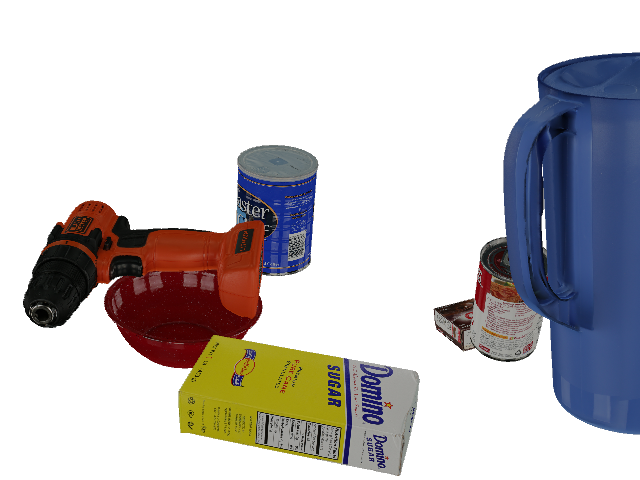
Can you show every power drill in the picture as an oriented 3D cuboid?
[{"bbox_3d":[-0.144,0.023,0.906,0.187,0.057,0.184,6,28,0],"label":"power drill"}]

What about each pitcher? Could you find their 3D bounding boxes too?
[{"bbox_3d":[0.202,0.004,0.706,0.149,0.243,0.145,2,21,15],"label":"pitcher"}]

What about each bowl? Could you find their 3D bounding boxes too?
[{"bbox_3d":[-0.142,0.085,1.105,0.162,0.055,0.162,5,27,-3],"label":"bowl"}]

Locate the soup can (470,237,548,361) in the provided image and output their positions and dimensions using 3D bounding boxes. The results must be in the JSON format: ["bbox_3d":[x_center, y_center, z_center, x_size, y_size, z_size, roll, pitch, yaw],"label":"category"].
[{"bbox_3d":[0.181,0.057,1.020,0.068,0.102,0.068,1,37,-1],"label":"soup can"}]

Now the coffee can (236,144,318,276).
[{"bbox_3d":[-0.058,-0.040,1.380,0.103,0.140,0.103,3,28,-2],"label":"coffee can"}]

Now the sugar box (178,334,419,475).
[{"bbox_3d":[-0.015,0.126,0.840,0.176,0.048,0.093,7,27,10],"label":"sugar box"}]

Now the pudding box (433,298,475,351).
[{"bbox_3d":[0.232,0.115,1.527,0.113,0.039,0.090,-15,20,-16],"label":"pudding box"}]
